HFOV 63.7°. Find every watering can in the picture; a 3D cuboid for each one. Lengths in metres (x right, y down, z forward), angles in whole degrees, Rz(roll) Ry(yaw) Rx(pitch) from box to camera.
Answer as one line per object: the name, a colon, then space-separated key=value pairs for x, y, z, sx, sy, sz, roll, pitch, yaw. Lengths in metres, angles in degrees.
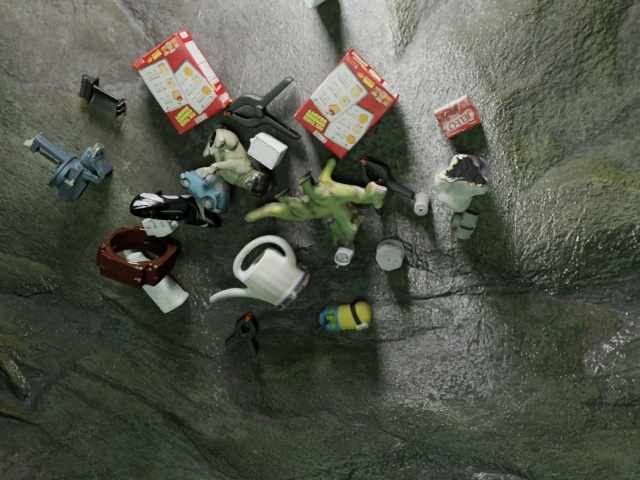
watering can: x=-0.177 y=0.132 z=1.576 sx=0.223 sy=0.106 sz=0.342 roll=38 pitch=118 yaw=-8

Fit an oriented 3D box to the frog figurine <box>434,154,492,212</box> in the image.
frog figurine: x=0.358 y=-0.139 z=1.303 sx=0.137 sy=0.125 sz=0.156 roll=-4 pitch=154 yaw=8

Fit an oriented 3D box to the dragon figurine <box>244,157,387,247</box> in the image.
dragon figurine: x=0.004 y=-0.071 z=1.408 sx=0.405 sy=0.125 sz=0.240 roll=-29 pitch=108 yaw=32
